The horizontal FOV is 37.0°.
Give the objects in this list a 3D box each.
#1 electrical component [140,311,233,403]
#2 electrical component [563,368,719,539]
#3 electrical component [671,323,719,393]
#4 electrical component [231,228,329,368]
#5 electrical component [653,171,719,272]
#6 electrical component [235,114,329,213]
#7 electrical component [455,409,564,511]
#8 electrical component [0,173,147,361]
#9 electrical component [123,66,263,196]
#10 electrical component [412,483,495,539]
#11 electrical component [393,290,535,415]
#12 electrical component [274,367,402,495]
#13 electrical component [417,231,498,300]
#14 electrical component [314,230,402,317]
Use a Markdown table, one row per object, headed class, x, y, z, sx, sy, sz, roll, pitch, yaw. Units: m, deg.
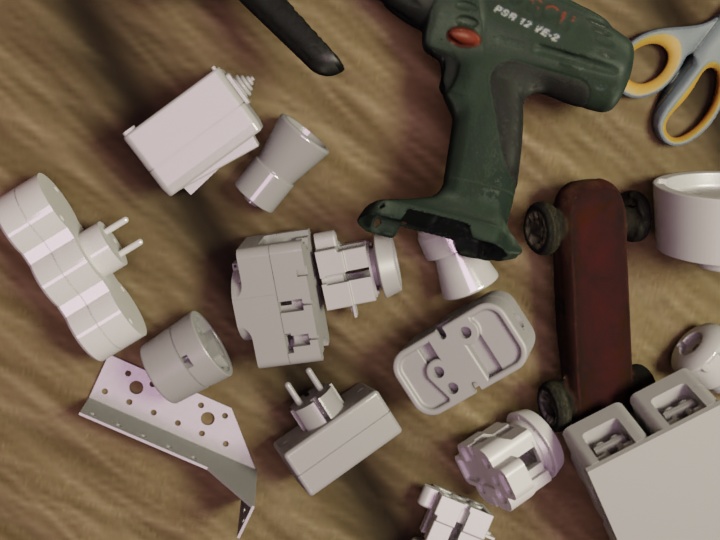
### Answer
| class | x | y | z | sx | sy | sz | roll | pitch | yaw |
| --- | --- | --- | --- | --- | --- | --- | --- | --- | --- |
| electrical component | -0.128 | 0.065 | 0.790 | 0.047 | 0.055 | 0.055 | -31 | 100 | 5 |
| electrical component | 0.234 | 0.174 | 0.806 | 0.105 | 0.060 | 0.186 | -27 | 118 | 1 |
| electrical component | 0.274 | 0.074 | 0.824 | 0.062 | 0.048 | 0.048 | 39 | 95 | -16 |
| electrical component | -0.059 | 0.021 | 0.783 | 0.056 | 0.050 | 0.089 | -8 | 104 | 7 |
| electrical component | 0.265 | -0.032 | 0.775 | 0.108 | 0.108 | 0.060 | -2 | 106 | -4 |
| electrical component | -0.059 | -0.074 | 0.777 | 0.044 | 0.044 | 0.065 | 38 | 100 | -9 |
| electrical component | 0.116 | 0.141 | 0.811 | 0.057 | 0.078 | 0.058 | -30 | 100 | -20 |
| electrical component | -0.193 | -0.010 | 0.773 | 0.074 | 0.052 | 0.138 | -31 | 100 | 2 |
| electrical component | -0.108 | -0.099 | 0.758 | 0.096 | 0.061 | 0.061 | -36 | 100 | 3 |
| electrical component | 0.069 | 0.203 | 0.831 | 0.066 | 0.048 | 0.055 | 23 | 90 | -7 |
| electrical component | 0.078 | 0.059 | 0.792 | 0.095 | 0.059 | 0.053 | -33 | 90 | 20 |
| electrical component | -0.027 | 0.109 | 0.798 | 0.083 | 0.047 | 0.075 | -34 | 100 | -11 |
| electrical component | 0.072 | -0.012 | 0.795 | 0.045 | 0.045 | 0.055 | -25 | 100 | 0 |
| electrical component | 0.000 | 0.000 | 0.792 | 0.055 | 0.048 | 0.066 | -11 | 100 | 6 |
